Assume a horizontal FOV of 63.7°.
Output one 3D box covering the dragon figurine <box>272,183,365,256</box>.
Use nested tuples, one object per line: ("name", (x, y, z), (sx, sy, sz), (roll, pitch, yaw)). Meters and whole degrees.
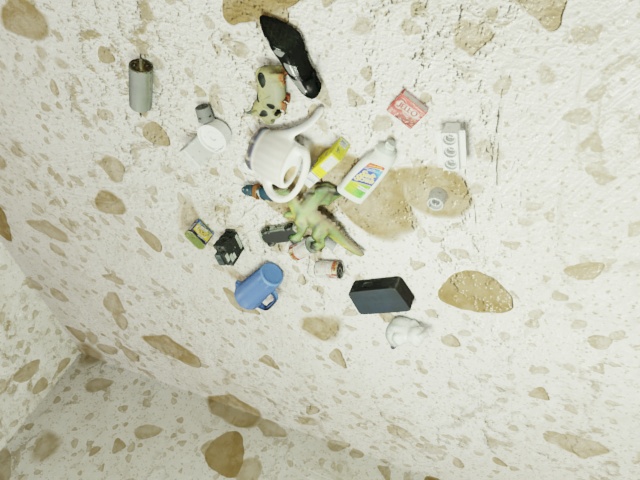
("dragon figurine", (0.005, -0.089, 1.776), (0.409, 0.125, 0.237), (19, -47, -8))

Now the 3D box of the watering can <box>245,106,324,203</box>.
("watering can", (-0.115, -0.290, 1.620), (0.226, 0.342, 0.105), (31, 24, 22))

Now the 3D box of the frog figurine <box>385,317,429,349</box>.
("frog figurine", (0.335, 0.361, 2.000), (0.138, 0.123, 0.158), (-24, 0, -26))
